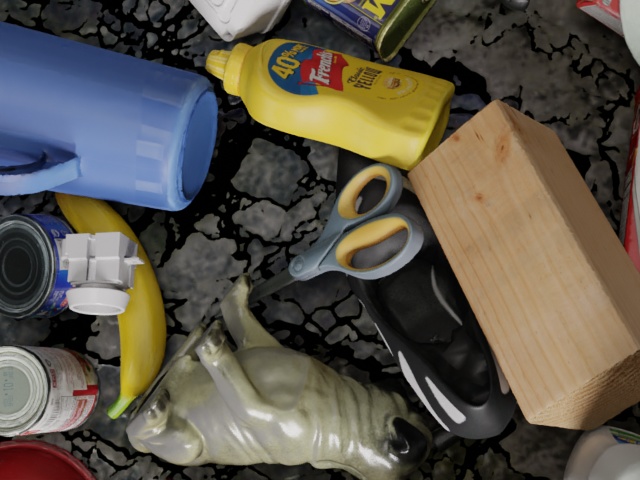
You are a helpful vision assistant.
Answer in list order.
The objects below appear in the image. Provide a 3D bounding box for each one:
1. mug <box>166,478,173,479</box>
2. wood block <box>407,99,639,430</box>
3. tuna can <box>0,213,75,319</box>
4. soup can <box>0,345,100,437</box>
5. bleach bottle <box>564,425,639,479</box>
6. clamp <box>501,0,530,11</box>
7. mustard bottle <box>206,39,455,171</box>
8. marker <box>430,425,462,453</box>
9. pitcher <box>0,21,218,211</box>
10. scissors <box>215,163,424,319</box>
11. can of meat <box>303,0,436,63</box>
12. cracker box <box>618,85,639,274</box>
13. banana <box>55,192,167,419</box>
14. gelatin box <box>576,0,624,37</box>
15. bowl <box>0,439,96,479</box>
[{"bbox_3d":[-0.078,0.237,0.795,0.081,0.093,0.117,4,114,5],"label":"mug"},{"bbox_3d":[0.153,0.017,0.736,0.090,0.090,0.206,-40,56,27],"label":"wood block"},{"bbox_3d":[-0.234,0.021,0.857,0.086,0.033,0.086,0,89,29],"label":"tuna can"},{"bbox_3d":[-0.219,0.116,0.821,0.068,0.102,0.068,-1,82,9],"label":"soup can"},{"bbox_3d":[0.210,0.162,0.668,0.102,0.250,0.068,24,86,11],"label":"bleach bottle"},{"bbox_3d":[0.134,-0.270,0.836,0.164,0.036,0.210,-33,63,-28],"label":"clamp"},{"bbox_3d":[0.002,-0.113,0.826,0.192,0.058,0.096,18,40,13],"label":"mustard bottle"},{"bbox_3d":[0.132,0.124,0.805,0.121,0.020,0.020,-34,78,3],"label":"marker"},{"bbox_3d":[-0.212,-0.092,0.832,0.243,0.145,0.149,13,83,8],"label":"pitcher"},{"bbox_3d":[-0.005,0.001,0.808,0.202,0.016,0.096,-13,62,40],"label":"scissors"},{"bbox_3d":[0.046,-0.207,0.847,0.084,0.057,0.102,36,88,15],"label":"can of meat"},{"bbox_3d":[0.300,0.001,0.769,0.164,0.072,0.213,7,83,10],"label":"cracker box"},{"bbox_3d":[-0.163,0.040,0.855,0.069,0.037,0.198,-16,80,7],"label":"banana"},{"bbox_3d":[0.244,-0.190,0.803,0.089,0.030,0.073,26,86,-24],"label":"gelatin box"},{"bbox_3d":[-0.245,0.238,0.832,0.162,0.055,0.162,-1,82,9],"label":"bowl"}]
